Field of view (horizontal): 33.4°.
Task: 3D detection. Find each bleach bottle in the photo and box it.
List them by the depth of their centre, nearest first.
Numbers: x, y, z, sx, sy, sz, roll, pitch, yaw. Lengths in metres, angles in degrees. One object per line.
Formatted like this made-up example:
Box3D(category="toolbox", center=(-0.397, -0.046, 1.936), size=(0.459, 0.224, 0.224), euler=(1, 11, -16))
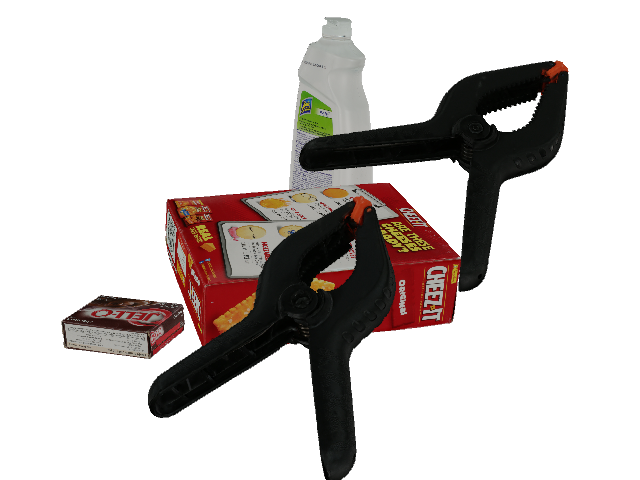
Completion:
Box3D(category="bleach bottle", center=(0.016, -0.108, 1.136), size=(0.103, 0.251, 0.067), euler=(20, 24, 40))

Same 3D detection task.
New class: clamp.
Box3D(category="clamp", center=(-0.001, 0.051, 0.585), size=(0.120, 0.171, 0.039), euler=(27, -25, 23))
Box3D(category="clamp", center=(0.113, -0.060, 0.764), size=(0.209, 0.165, 0.036), euler=(-31, -30, -21))

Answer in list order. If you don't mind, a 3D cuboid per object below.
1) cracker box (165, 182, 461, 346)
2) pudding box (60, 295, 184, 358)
Box3D(category="cracker box", center=(-0.013, 0.019, 0.909), size=(0.213, 0.072, 0.164), euler=(-5, 27, -17))
Box3D(category="pudding box", center=(-0.225, 0.098, 1.224), size=(0.114, 0.039, 0.090), euler=(3, 16, 18))
